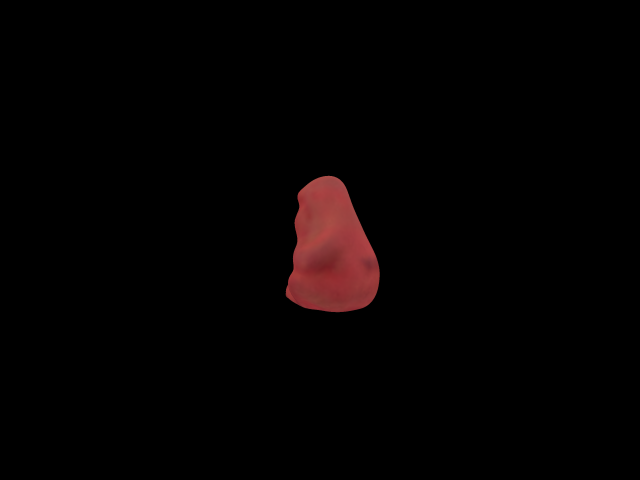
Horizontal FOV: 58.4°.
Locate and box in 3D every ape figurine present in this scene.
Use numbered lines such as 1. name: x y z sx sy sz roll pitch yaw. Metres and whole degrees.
1. ape figurine: 0.004 0.001 0.400 0.076 0.092 0.078 3 7 26
